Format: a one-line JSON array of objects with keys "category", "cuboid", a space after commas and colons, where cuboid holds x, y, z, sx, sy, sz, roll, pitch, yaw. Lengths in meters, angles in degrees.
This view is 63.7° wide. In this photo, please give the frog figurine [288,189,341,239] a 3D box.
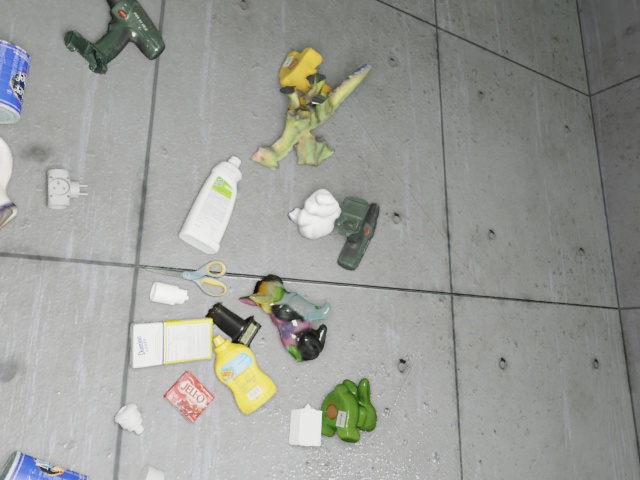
[{"category": "frog figurine", "cuboid": [0.004, -0.069, 1.376, 0.137, 0.158, 0.123, 0, 80, -33]}]

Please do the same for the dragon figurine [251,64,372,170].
[{"category": "dragon figurine", "cuboid": [-0.009, -0.318, 1.429, 0.414, 0.237, 0.124, -28, 51, -22]}]

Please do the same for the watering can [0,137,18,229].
[{"category": "watering can", "cuboid": [-0.723, -0.072, 0.939, 0.353, 0.103, 0.223, -40, 102, -35]}]
